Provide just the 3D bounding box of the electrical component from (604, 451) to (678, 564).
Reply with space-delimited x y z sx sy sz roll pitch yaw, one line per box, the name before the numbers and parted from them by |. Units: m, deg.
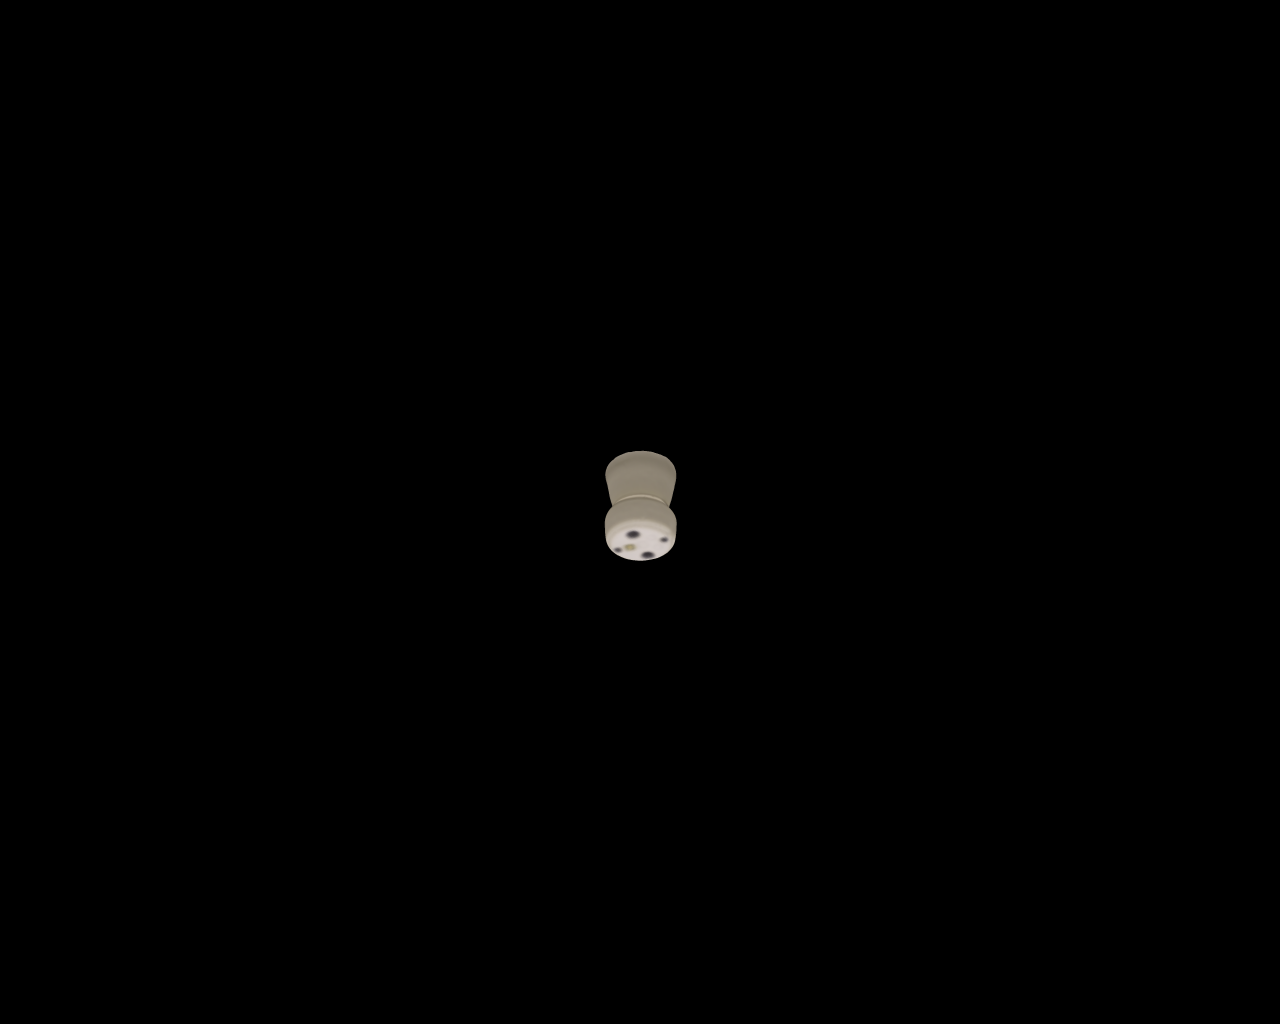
electrical component | 0.001 -0.003 0.650 0.045 0.055 0.044 0 -36 0
